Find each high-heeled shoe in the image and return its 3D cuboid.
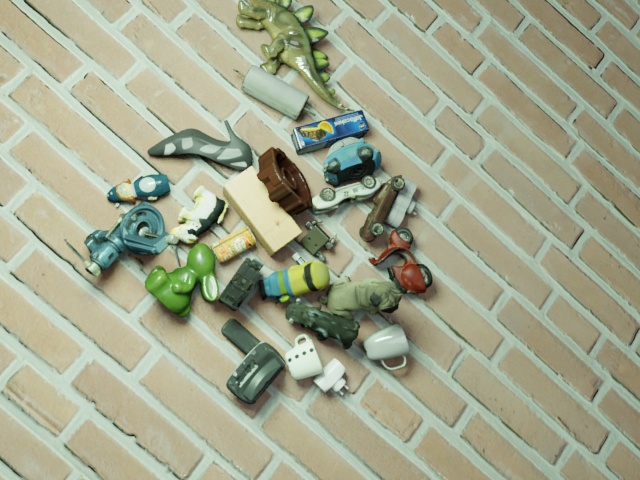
[{"bbox_3d":[-0.301,-0.213,1.376,0.249,0.086,0.145,-17,115,4],"label":"high-heeled shoe"}]

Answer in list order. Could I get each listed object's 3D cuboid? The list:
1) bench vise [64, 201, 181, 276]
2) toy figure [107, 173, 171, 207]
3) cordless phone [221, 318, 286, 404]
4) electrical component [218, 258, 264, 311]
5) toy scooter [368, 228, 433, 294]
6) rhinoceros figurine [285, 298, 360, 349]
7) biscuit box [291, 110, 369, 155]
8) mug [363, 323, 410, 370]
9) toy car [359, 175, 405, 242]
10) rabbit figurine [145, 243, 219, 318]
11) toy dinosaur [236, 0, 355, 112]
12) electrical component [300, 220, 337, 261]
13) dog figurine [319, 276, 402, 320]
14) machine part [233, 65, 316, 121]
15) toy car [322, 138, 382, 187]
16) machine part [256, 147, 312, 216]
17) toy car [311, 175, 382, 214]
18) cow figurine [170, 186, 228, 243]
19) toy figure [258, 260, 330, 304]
[{"bbox_3d":[-0.428,0.000,1.238,0.224,0.241,0.128,-46,133,-40],"label":"bench vise"},{"bbox_3d":[-0.451,-0.126,1.326,0.154,0.057,0.064,-14,56,-11],"label":"toy figure"},{"bbox_3d":[-0.191,0.291,1.308,0.184,0.088,0.146,40,78,9],"label":"cordless phone"},{"bbox_3d":[-0.190,0.106,1.308,0.058,0.115,0.134,36,79,-6],"label":"electrical component"},{"bbox_3d":[0.205,0.068,1.409,0.135,0.075,0.184,-22,82,-13],"label":"toy scooter"},{"bbox_3d":[0.005,0.206,1.325,0.191,0.112,0.073,18,74,17],"label":"rhinoceros figurine"},{"bbox_3d":[0.027,-0.288,1.438,0.203,0.059,0.062,-18,85,-13],"label":"biscuit box"},{"bbox_3d":[0.169,0.277,1.372,0.107,0.081,0.109,-16,91,-1],"label":"mug"},{"bbox_3d":[0.160,-0.087,1.416,0.053,0.089,0.202,27,79,-9],"label":"toy car"},{"bbox_3d":[-0.310,0.091,1.284,0.159,0.121,0.170,44,79,-8],"label":"rabbit figurine"},{"bbox_3d":[-0.076,-0.523,1.437,0.198,0.105,0.471,-30,92,-17],"label":"toy dinosaur"},{"bbox_3d":[-0.004,-0.005,1.399,0.102,0.045,0.078,39,105,0],"label":"electrical component"},{"bbox_3d":[0.097,0.138,1.318,0.172,0.190,0.121,-16,85,-11],"label":"dog figurine"},{"bbox_3d":[-0.118,-0.388,1.419,0.243,0.079,0.079,27,77,-5],"label":"machine part"},{"bbox_3d":[0.076,-0.215,1.424,0.162,0.109,0.103,-18,61,-2],"label":"toy car"},{"bbox_3d":[-0.088,-0.144,1.340,0.056,0.179,0.179,-31,87,19],"label":"machine part"},{"bbox_3d":[0.071,-0.119,1.413,0.202,0.073,0.056,-17,82,-13],"label":"toy car"},{"bbox_3d":[-0.304,-0.046,1.337,0.098,0.068,0.167,33,78,-10],"label":"cow figurine"},{"bbox_3d":[-0.063,0.106,1.336,0.180,0.089,0.082,-12,101,-1],"label":"toy figure"}]
